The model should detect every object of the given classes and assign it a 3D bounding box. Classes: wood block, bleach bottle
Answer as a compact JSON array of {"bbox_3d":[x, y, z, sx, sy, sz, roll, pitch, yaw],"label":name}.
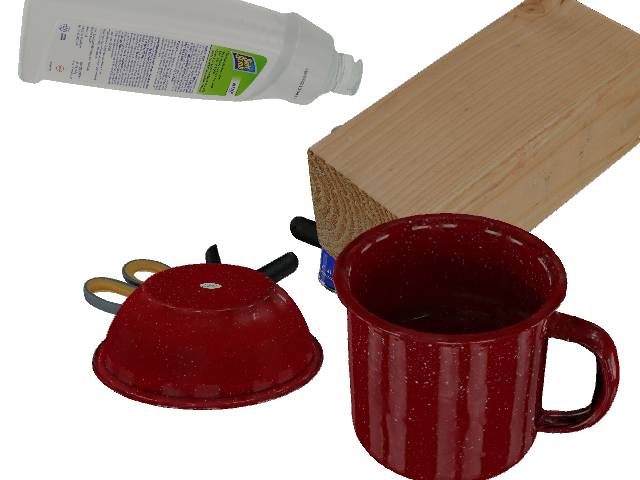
[{"bbox_3d":[0.100,-0.057,0.656,0.205,0.090,0.091,-36,55,-23],"label":"wood block"},{"bbox_3d":[-0.094,-0.143,0.803,0.250,0.068,0.103,10,-29,-14],"label":"bleach bottle"}]

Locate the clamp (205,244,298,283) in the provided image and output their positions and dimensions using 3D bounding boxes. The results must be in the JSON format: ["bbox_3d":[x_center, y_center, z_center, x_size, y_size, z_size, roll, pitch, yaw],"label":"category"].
[{"bbox_3d":[-0.096,0.061,1.253,0.120,0.039,0.171,-5,37,17],"label":"clamp"}]

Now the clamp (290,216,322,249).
[{"bbox_3d":[0.076,0.021,1.167,0.164,0.036,0.210,-15,50,-32],"label":"clamp"}]

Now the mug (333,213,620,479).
[{"bbox_3d":[0.064,0.048,0.442,0.117,0.081,0.093,9,34,19],"label":"mug"}]

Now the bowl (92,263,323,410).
[{"bbox_3d":[-0.077,0.056,0.740,0.162,0.055,0.162,1,19,-1],"label":"bowl"}]

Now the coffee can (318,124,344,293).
[{"bbox_3d":[0.054,-0.027,0.968,0.103,0.140,0.103,5,19,-2],"label":"coffee can"}]

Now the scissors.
[{"bbox_3d":[-0.109,0.056,0.948,0.202,0.016,0.096,12,29,7],"label":"scissors"}]
